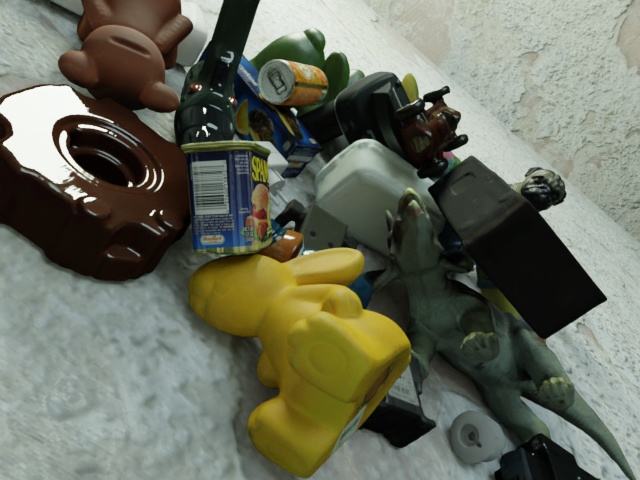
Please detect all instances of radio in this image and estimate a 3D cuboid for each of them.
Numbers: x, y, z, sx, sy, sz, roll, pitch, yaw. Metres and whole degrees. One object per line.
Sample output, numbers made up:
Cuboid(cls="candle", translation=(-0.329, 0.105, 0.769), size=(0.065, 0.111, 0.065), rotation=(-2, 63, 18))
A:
Cuboid(cls="radio", translation=(0.193, -0.007, 0.569), size=(0.131, 0.073, 0.230), rotation=(48, 13, -12))

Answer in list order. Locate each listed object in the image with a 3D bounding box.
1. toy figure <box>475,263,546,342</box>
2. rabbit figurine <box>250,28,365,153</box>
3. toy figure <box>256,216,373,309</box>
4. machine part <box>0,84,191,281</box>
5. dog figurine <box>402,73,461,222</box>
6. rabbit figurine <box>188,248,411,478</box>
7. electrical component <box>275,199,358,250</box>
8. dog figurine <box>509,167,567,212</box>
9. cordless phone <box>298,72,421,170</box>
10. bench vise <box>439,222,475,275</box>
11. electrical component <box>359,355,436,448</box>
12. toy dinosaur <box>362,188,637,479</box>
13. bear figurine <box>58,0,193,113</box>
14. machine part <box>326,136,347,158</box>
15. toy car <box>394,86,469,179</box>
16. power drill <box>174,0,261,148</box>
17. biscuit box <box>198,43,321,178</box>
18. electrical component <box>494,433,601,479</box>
Cuboid(cls="toy figure", translation=(0.254, 0.071, 0.723), size=(0.089, 0.082, 0.180), rotation=(24, 64, -84))
Cuboid(cls="rabbit figurine", translation=(-0.010, -0.216, 0.808), size=(0.121, 0.159, 0.170), rotation=(6, 59, -63))
Cuboid(cls="toy figure", translation=(-0.020, 0.023, 0.525), size=(0.154, 0.064, 0.058), rotation=(34, 66, -7))
Cuboid(cls="machine part", translation=(-0.178, -0.052, 0.430), size=(0.179, 0.056, 0.179), rotation=(31, 28, -19))
Cuboid(cls="dog figurine", translation=(0.151, -0.143, 0.823), size=(0.219, 0.108, 0.192), rotation=(67, -11, -11))
Cuboid(cls="rabbit figurine", translation=(-0.018, 0.059, 0.416), size=(0.173, 0.121, 0.162), rotation=(29, 35, 22))
Cuboid(cls="electrical component", translation=(-0.003, -0.002, 0.604), size=(0.102, 0.045, 0.078), rotation=(27, 60, -23))
Cuboid(cls="dog figurine", translation=(0.344, -0.088, 1.015), size=(0.121, 0.190, 0.172), rotation=(-4, 51, -55))
Cuboid(cls="cordless phone", translation=(0.043, -0.129, 0.732), size=(0.146, 0.184, 0.089), rotation=(61, 28, -20))
Cuboid(cls="bench vise", translation=(0.296, 0.038, 0.857), size=(0.241, 0.129, 0.223), rotation=(46, 30, 15))
Cuboid(cls="electrical component", translation=(0.054, 0.122, 0.495), size=(0.075, 0.048, 0.119), rotation=(30, 32, -24))
Cuboid(cls="toy dinosaur", translation=(0.192, 0.116, 0.619), size=(0.404, 0.131, 0.192), rotation=(41, 27, -16))
Cuboid(cls="bear figurine", translation=(-0.199, -0.192, 0.558), size=(0.120, 0.132, 0.196), rotation=(11, 59, -25))
Cuboid(cls="machine part", translation=(0.049, -0.148, 0.838), size=(0.079, 0.079, 0.243), rotation=(14, 40, -43))
Cuboid(cls="toy car", translation=(0.151, -0.144, 0.685), size=(0.202, 0.053, 0.089), rotation=(-39, 106, -56))
Cuboid(cls="power drill", translation=(-0.097, -0.187, 0.567), size=(0.086, 0.207, 0.232), rotation=(11, 26, -17))
Cuboid(cls="biscuit box", translation=(-0.088, -0.174, 0.713), size=(0.203, 0.059, 0.063), rotation=(51, 29, 17))
Cuboid(cls="electrical component", translation=(0.232, 0.261, 0.519), size=(0.134, 0.058, 0.115), rotation=(34, 27, -16))
